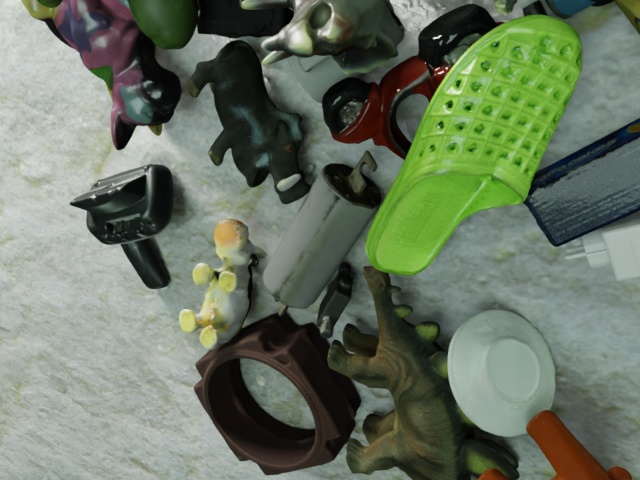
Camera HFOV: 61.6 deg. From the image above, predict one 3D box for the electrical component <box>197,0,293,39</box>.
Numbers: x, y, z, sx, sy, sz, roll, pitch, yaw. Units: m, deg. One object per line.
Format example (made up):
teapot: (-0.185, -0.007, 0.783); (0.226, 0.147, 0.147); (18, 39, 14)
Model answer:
electrical component: (-0.085, -0.275, 0.571); (0.134, 0.058, 0.114); (12, 113, 23)

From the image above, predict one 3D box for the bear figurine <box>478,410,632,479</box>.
bear figurine: (0.268, 0.269, 0.555); (0.120, 0.195, 0.132); (-52, 49, 6)

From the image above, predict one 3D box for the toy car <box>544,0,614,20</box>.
toy car: (0.216, -0.258, 0.396); (0.161, 0.109, 0.103); (-42, 65, 26)

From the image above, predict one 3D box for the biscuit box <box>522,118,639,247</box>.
biscuit box: (0.279, -0.069, 0.462); (0.203, 0.059, 0.062); (-30, 96, 33)

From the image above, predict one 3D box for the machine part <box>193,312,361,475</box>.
machine part: (-0.063, 0.216, 0.744); (0.201, 0.087, 0.201); (-28, 94, 34)

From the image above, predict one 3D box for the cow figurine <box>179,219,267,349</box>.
cow figurine: (-0.116, 0.053, 0.711); (0.068, 0.098, 0.167); (24, 101, 24)

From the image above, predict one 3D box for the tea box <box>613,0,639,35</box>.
tea box: (0.305, -0.195, 0.364); (0.098, 0.068, 0.169); (29, 125, -28)

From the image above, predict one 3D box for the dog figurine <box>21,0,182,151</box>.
dog figurine: (-0.260, -0.225, 0.655); (0.192, 0.108, 0.219); (7, 115, 24)

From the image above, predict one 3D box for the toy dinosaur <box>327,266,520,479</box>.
toy dinosaur: (0.133, 0.234, 0.640); (0.199, 0.105, 0.470); (-6, 113, 26)

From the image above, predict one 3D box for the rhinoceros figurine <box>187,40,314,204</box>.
rhinoceros figurine: (-0.072, -0.130, 0.620); (0.112, 0.073, 0.190); (-21, 98, 21)

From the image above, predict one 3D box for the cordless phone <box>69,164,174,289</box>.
cordless phone: (-0.248, -0.007, 0.765); (0.147, 0.089, 0.184); (-9, 117, 30)

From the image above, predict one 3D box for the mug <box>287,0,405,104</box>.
mug: (0.024, -0.194, 0.523); (0.107, 0.109, 0.080); (-27, 96, 21)

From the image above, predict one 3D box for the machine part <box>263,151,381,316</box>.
machine part: (-0.001, -0.002, 0.628); (0.079, 0.079, 0.243); (37, 123, 10)

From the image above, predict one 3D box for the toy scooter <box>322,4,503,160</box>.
toy scooter: (0.105, -0.124, 0.516); (0.184, 0.075, 0.135); (-29, 118, 15)

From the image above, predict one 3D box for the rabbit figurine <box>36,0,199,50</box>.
rabbit figurine: (-0.193, -0.269, 0.533); (0.170, 0.159, 0.121); (35, 154, -33)

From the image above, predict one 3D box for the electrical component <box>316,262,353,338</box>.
electrical component: (0.019, 0.071, 0.637); (0.021, 0.094, 0.063); (24, 124, -6)

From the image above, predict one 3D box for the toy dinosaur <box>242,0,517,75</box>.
toy dinosaur: (0.060, -0.292, 0.412); (0.192, 0.131, 0.404); (6, 78, 26)
